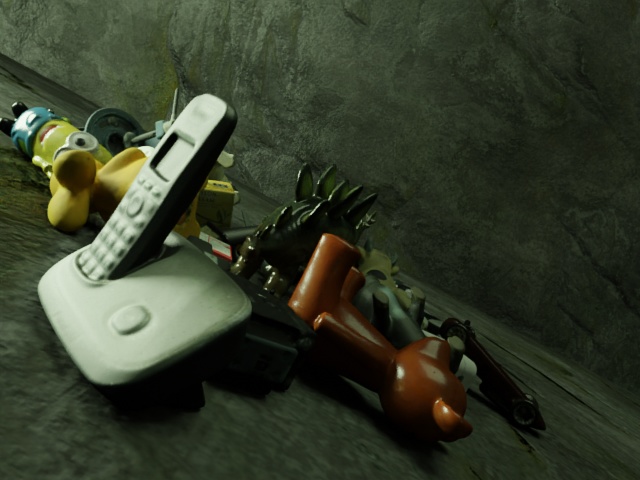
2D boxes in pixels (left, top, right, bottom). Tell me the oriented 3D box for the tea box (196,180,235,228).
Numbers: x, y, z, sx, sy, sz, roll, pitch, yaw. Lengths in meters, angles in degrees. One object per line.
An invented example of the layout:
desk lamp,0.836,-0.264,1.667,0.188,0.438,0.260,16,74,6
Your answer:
tea box,-0.202,-0.066,0.930,0.098,0.068,0.170,6,9,-14

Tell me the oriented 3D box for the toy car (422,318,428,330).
toy car,0.086,0.108,0.910,0.202,0.056,0.073,23,7,23

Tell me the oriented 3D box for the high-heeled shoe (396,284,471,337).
high-heeled shoe,0.156,0.155,0.953,0.249,0.086,0.145,11,28,27

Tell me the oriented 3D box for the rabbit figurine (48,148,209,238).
rabbit figurine,-0.235,-0.048,0.608,0.173,0.121,0.162,14,11,16

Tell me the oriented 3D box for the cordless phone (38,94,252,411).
cordless phone,-0.087,0.000,0.346,0.147,0.184,0.088,32,2,43

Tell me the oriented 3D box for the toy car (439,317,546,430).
toy car,0.253,0.200,0.798,0.202,0.053,0.089,51,8,19

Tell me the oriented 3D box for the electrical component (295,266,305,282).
electrical component,-0.032,0.033,0.908,0.078,0.045,0.102,46,39,19

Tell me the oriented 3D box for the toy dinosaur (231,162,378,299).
toy dinosaur,-0.002,-0.002,0.760,0.105,0.198,0.471,36,9,12

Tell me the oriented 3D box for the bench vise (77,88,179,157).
bench vise,-0.303,-0.158,0.907,0.241,0.129,0.223,-10,-11,35

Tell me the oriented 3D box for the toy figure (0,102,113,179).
toy figure,-0.374,-0.135,0.773,0.180,0.082,0.089,28,5,21

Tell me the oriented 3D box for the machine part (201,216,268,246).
machine part,-0.133,-0.008,0.827,0.139,0.039,0.084,-11,23,-36

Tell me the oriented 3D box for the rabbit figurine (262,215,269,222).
rabbit figurine,-0.034,-0.004,1.025,0.159,0.121,0.170,13,36,7

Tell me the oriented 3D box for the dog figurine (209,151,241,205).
dog figurine,-0.231,-0.134,1.104,0.121,0.172,0.191,-9,11,-8

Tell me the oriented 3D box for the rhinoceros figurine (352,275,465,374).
rhinoceros figurine,0.079,0.108,0.630,0.073,0.112,0.190,-13,46,-38

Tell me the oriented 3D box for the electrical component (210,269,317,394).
electrical component,-0.072,0.070,0.448,0.115,0.058,0.134,23,6,-32

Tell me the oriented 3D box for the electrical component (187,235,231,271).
electrical component,-0.135,0.031,0.557,0.075,0.047,0.119,27,4,-21

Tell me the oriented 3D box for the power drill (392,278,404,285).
power drill,0.095,0.086,1.172,0.207,0.086,0.232,36,8,1

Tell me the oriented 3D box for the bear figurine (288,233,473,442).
bear figurine,0.064,0.098,0.510,0.196,0.132,0.120,23,-17,20

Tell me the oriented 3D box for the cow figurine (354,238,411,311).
cow figurine,0.080,0.079,0.791,0.085,0.127,0.195,30,7,-20
